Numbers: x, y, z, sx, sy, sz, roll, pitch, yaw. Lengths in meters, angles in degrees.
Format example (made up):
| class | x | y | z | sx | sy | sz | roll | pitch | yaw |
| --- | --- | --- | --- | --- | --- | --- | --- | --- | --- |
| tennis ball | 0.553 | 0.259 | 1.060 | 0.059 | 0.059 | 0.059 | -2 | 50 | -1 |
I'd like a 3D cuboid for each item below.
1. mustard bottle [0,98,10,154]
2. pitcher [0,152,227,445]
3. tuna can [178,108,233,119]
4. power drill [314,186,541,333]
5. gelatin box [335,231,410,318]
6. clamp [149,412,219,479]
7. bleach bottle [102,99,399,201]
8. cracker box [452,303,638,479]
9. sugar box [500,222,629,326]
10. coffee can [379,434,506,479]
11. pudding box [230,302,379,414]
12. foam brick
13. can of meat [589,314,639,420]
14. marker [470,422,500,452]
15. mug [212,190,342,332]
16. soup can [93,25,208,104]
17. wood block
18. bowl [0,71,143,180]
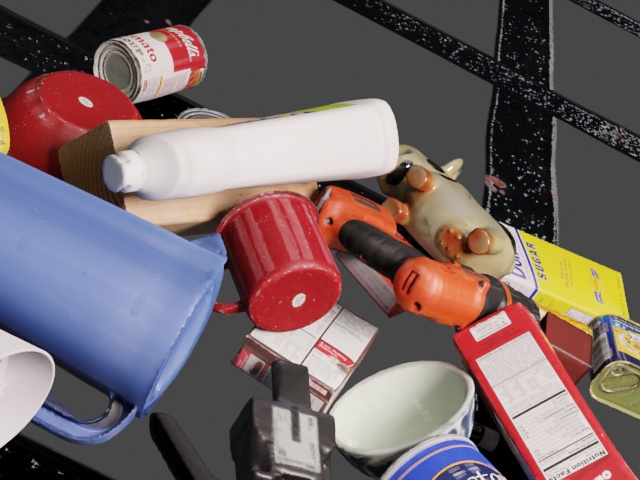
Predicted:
| class | x | y | z | sx | sy | sz | roll | pitch | yaw |
| --- | --- | --- | --- | --- | --- | --- | --- | --- | --- |
| mustard bottle | -0.357 | -0.099 | 0.866 | 0.191 | 0.058 | 0.096 | 2 | 46 | -35 |
| pitcher | -0.202 | 0.027 | 0.778 | 0.243 | 0.145 | 0.149 | 28 | 22 | 2 |
| tuna can | -0.108 | -0.092 | 1.064 | 0.086 | 0.034 | 0.086 | 20 | 36 | -15 |
| power drill | 0.088 | 0.023 | 0.936 | 0.184 | 0.057 | 0.188 | 21 | 9 | -47 |
| gelatin box | 0.070 | 0.029 | 1.048 | 0.073 | 0.030 | 0.089 | -15 | 54 | -46 |
| clamp | -0.085 | 0.190 | 0.709 | 0.172 | 0.039 | 0.120 | 30 | 43 | 23 |
| bleach bottle | -0.056 | -0.069 | 0.857 | 0.250 | 0.103 | 0.068 | -13 | 97 | -43 |
| cracker box | 0.199 | 0.175 | 0.852 | 0.214 | 0.072 | 0.164 | 62 | 3 | 38 |
| sugar box | 0.242 | 0.044 | 1.144 | 0.176 | 0.048 | 0.093 | 24 | 37 | -12 |
| coffee can | 0.111 | 0.220 | 0.749 | 0.102 | 0.103 | 0.140 | 0 | 29 | -36 |
| pudding box | -0.010 | 0.089 | 0.907 | 0.090 | 0.039 | 0.113 | 32 | 32 | 7 |
| foam brick | 0.214 | 0.118 | 1.004 | 0.051 | 0.078 | 0.053 | 28 | 33 | -2 |
| can of meat | 0.321 | 0.130 | 1.086 | 0.102 | 0.058 | 0.084 | 24 | 34 | -10 |
| marker | 0.099 | 0.152 | 0.926 | 0.121 | 0.020 | 0.020 | 25 | 35 | -9 |
| mug | -0.043 | 0.024 | 0.869 | 0.117 | 0.093 | 0.081 | -20 | 49 | -6 |
| soup can | -0.174 | -0.180 | 1.095 | 0.068 | 0.069 | 0.102 | 43 | 37 | 17 |
| wood block | -0.111 | -0.053 | 0.938 | 0.205 | 0.091 | 0.090 | -7 | 83 | -41 |
| bowl | -0.220 | -0.106 | 0.980 | 0.162 | 0.055 | 0.162 | 19 | 36 | -15 |
